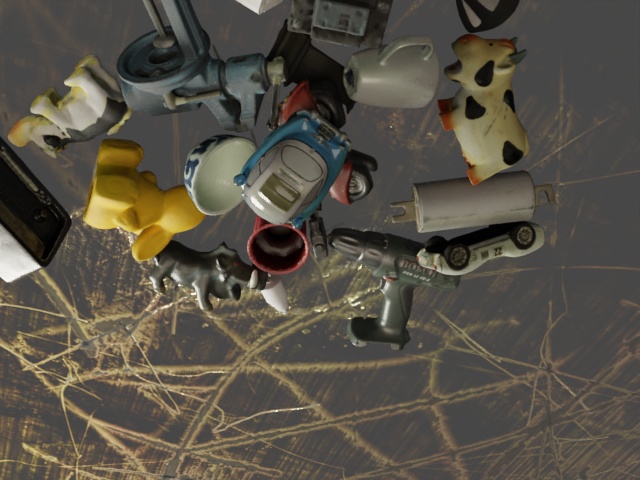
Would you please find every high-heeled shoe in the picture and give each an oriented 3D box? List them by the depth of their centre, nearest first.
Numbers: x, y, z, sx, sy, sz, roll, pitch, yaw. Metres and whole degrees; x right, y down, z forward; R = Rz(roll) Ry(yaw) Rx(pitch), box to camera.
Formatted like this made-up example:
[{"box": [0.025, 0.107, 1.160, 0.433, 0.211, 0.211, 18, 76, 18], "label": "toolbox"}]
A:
[{"box": [0.147, -0.361, 0.631, 0.249, 0.086, 0.145, 39, 147, -5], "label": "high-heeled shoe"}]

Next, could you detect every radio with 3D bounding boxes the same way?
[{"box": [-0.464, -0.065, 0.755, 0.073, 0.131, 0.229, -22, 121, 13], "label": "radio"}]

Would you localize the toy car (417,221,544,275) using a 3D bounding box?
[{"box": [0.246, 0.010, 0.826, 0.202, 0.074, 0.056, -16, 105, -14], "label": "toy car"}]

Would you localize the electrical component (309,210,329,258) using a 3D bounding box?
[{"box": [-0.002, -0.003, 0.846, 0.021, 0.063, 0.093, -10, 124, 5], "label": "electrical component"}]

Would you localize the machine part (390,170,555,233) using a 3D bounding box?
[{"box": [0.228, -0.058, 0.808, 0.243, 0.079, 0.079, -7, 123, 4], "label": "machine part"}]

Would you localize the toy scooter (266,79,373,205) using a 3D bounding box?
[{"box": [-0.017, -0.117, 0.724, 0.135, 0.075, 0.183, -17, 119, 15], "label": "toy scooter"}]

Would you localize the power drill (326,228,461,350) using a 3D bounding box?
[{"box": [0.105, 0.081, 0.902, 0.232, 0.086, 0.207, 8, 115, -10], "label": "power drill"}]

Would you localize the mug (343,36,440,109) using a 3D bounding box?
[{"box": [0.089, -0.210, 0.674, 0.107, 0.081, 0.109, -9, 166, -19], "label": "mug"}]

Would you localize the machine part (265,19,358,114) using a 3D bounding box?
[{"box": [-0.002, -0.227, 0.716, 0.139, 0.039, 0.084, 29, 113, -17], "label": "machine part"}]

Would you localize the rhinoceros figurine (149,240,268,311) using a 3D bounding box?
[{"box": [-0.181, 0.049, 0.877, 0.190, 0.073, 0.112, 16, 110, -9], "label": "rhinoceros figurine"}]

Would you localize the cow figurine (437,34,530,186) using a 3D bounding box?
[{"box": [0.226, -0.183, 0.723, 0.127, 0.085, 0.194, -22, 119, 20], "label": "cow figurine"}]

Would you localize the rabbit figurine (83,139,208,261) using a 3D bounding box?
[{"box": [-0.249, -0.046, 0.788, 0.173, 0.122, 0.162, 5, 128, -28], "label": "rabbit figurine"}]

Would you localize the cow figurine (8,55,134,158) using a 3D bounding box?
[{"box": [-0.340, -0.165, 0.735, 0.167, 0.068, 0.098, -30, 125, 18], "label": "cow figurine"}]

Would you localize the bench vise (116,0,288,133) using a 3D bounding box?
[{"box": [-0.159, -0.233, 0.648, 0.224, 0.129, 0.240, 5, 144, 18], "label": "bench vise"}]

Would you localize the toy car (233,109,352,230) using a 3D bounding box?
[{"box": [-0.037, -0.073, 0.652, 0.109, 0.103, 0.161, 38, 126, -12], "label": "toy car"}]

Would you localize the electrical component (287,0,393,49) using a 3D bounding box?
[{"box": [0.021, -0.271, 0.631, 0.115, 0.134, 0.058, 6, 123, -8], "label": "electrical component"}]
